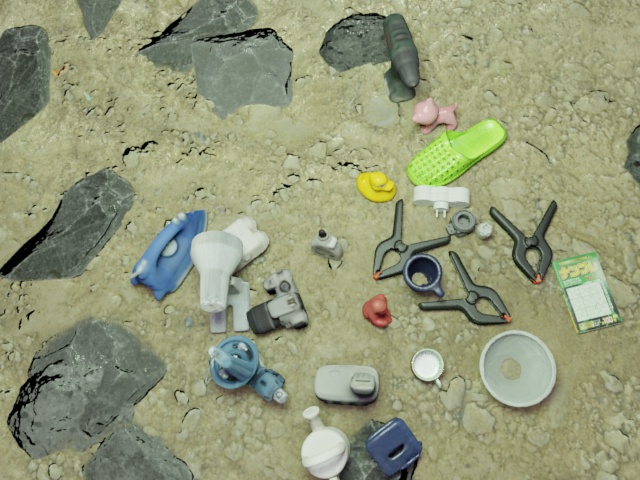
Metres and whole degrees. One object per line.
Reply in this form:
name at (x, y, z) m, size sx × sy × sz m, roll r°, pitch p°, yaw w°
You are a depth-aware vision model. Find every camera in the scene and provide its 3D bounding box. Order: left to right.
camera at (-0.110, 0.157, 1.363) m, size 0.137 × 0.101 × 0.143 m, roll -23°, pitch 74°, yaw -2°

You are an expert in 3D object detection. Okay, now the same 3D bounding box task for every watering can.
watering can at (0.006, 0.448, 1.222) m, size 0.101 × 0.194 × 0.172 m, roll -41°, pitch 75°, yaw -7°

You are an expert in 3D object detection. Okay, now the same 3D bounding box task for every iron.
iron at (-0.370, 0.011, 1.404) m, size 0.118 × 0.141 × 0.258 m, roll 29°, pitch 78°, yaw 12°

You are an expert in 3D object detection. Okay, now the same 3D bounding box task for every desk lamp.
desk lamp at (-0.227, 0.101, 1.330) m, size 0.118 × 0.213 × 0.203 m, roll -5°, pitch 74°, yaw 4°

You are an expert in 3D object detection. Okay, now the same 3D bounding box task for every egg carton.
egg carton at (-0.206, 0.015, 1.427) m, size 0.150 × 0.069 × 0.107 m, roll -39°, pitch 75°, yaw -7°

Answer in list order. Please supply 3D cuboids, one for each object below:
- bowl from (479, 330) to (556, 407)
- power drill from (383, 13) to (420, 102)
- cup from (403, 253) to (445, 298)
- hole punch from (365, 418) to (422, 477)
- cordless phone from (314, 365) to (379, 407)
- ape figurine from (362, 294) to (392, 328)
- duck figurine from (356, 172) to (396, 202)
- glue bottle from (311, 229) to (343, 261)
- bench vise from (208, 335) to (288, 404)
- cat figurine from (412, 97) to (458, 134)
bowl at (0.439, 0.292, 1.293) m, size 0.167 × 0.075 × 0.167 m, roll -1°, pitch 74°, yaw 4°
power drill at (0.207, -0.442, 1.451) m, size 0.075 × 0.208 × 0.229 m, roll -12°, pitch 73°, yaw 2°
cup at (0.248, 0.095, 1.354) m, size 0.092 × 0.095 × 0.117 m, roll -39°, pitch 75°, yaw -6°
hole punch at (0.165, 0.456, 1.261) m, size 0.109 × 0.091 × 0.101 m, roll -36°, pitch 74°, yaw -6°
cordless phone at (0.057, 0.318, 1.260) m, size 0.147 × 0.185 × 0.094 m, roll -2°, pitch 74°, yaw 5°
ape figurine at (0.137, 0.162, 1.346) m, size 0.076 × 0.092 × 0.078 m, roll 16°, pitch 76°, yaw 9°
duck figurine at (0.141, -0.144, 1.436) m, size 0.104 × 0.086 × 0.077 m, roll 24°, pitch 77°, yaw 11°
glue bottle at (0.012, 0.005, 1.358) m, size 0.078 × 0.173 × 0.037 m, roll 19°, pitch 77°, yaw 10°
bench vise at (-0.160, 0.280, 1.270) m, size 0.207 × 0.220 × 0.121 m, roll 16°, pitch 76°, yaw 9°
cat figurine at (0.291, -0.324, 1.458) m, size 0.127 × 0.118 × 0.067 m, roll -10°, pitch 73°, yaw 2°
